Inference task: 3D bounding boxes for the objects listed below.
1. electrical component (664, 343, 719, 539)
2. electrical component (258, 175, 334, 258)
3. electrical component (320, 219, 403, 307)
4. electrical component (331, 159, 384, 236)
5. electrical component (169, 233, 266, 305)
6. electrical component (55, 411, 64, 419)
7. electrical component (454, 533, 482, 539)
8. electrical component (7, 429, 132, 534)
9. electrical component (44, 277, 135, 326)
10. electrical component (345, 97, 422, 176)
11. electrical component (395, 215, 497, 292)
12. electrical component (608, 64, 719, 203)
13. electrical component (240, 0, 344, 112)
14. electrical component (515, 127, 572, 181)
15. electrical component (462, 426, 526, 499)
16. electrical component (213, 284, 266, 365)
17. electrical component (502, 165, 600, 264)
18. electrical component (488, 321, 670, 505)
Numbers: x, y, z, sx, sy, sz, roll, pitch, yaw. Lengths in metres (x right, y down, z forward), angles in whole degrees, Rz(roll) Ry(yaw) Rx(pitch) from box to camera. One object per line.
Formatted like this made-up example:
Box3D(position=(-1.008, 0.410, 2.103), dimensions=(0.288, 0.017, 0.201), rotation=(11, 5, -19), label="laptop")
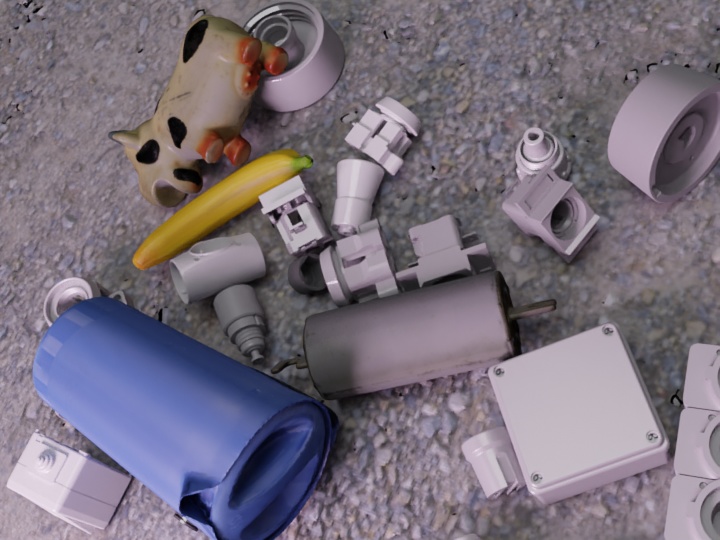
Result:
Box3D(position=(0.277, 0.135, 0.778), dimensions=(0.089, 0.061, 0.150), rotation=(6, 69, 22), label="electrical component")
Box3D(position=(-0.056, -0.046, 0.977), dimensions=(0.042, 0.081, 0.063), rotation=(-27, 83, 7), label="electrical component")
Box3D(position=(0.000, 0.000, 0.942), dimensions=(0.057, 0.058, 0.078), rotation=(-19, 61, 7), label="electrical component")
Box3D(position=(-0.005, -0.063, 0.983), dimensions=(0.044, 0.044, 0.065), rotation=(4, 73, 21), label="electrical component")
Box3D(position=(-0.138, -0.006, 0.995), dimensions=(0.077, 0.044, 0.079), rotation=(-21, 20, -21), label="electrical component")
Box3D(position=(-0.247, 0.109, 0.990), dimensions=(0.044, 0.044, 0.065), rotation=(9, 64, 23), label="electrical component")
Box3D(position=(0.061, 0.248, 0.807), dimensions=(0.095, 0.053, 0.059), rotation=(-29, 60, 5), label="electrical component")
Box3D(position=(-0.255, 0.183, 0.926), dimensions=(0.062, 0.096, 0.061), rotation=(19, 74, 26), label="electrical component")
Box3D(position=(-0.261, 0.041, 1.017), dimensions=(0.078, 0.057, 0.058), rotation=(-27, 60, 6), label="electrical component")
Box3D(position=(0.024, -0.126, 0.999), dimensions=(0.066, 0.048, 0.055), rotation=(36, 90, 30), label="electrical component")
Box3D(position=(0.072, -0.010, 0.930), dimensions=(0.081, 0.042, 0.063), rotation=(-19, 58, 10), label="electrical component")
Box3D(position=(0.250, -0.116, 0.880), dimensions=(0.108, 0.108, 0.060), rotation=(-46, 54, -5), label="electrical component")
Box3D(position=(-0.076, -0.219, 1.068), dimensions=(0.108, 0.060, 0.108), rotation=(-8, 64, 17), label="electrical component")
Box3D(position=(0.155, -0.100, 0.930), dimensions=(0.048, 0.062, 0.048), rotation=(-8, 64, 16), label="electrical component")
Box3D(position=(0.107, 0.152, 0.845), dimensions=(0.040, 0.040, 0.046), rotation=(-26, 66, 7), label="electrical component")
Box3D(position=(-0.104, 0.049, 0.966), dimensions=(0.040, 0.040, 0.078), rotation=(-28, 60, 6), label="electrical component")
Box3D(position=(0.157, -0.049, 0.900), dimensions=(0.042, 0.081, 0.064), rotation=(-50, 32, -8), label="electrical component")
Box3D(position=(0.169, 0.111, 0.831), dimensions=(0.109, 0.056, 0.108), rotation=(-22, 61, 9), label="electrical component")
